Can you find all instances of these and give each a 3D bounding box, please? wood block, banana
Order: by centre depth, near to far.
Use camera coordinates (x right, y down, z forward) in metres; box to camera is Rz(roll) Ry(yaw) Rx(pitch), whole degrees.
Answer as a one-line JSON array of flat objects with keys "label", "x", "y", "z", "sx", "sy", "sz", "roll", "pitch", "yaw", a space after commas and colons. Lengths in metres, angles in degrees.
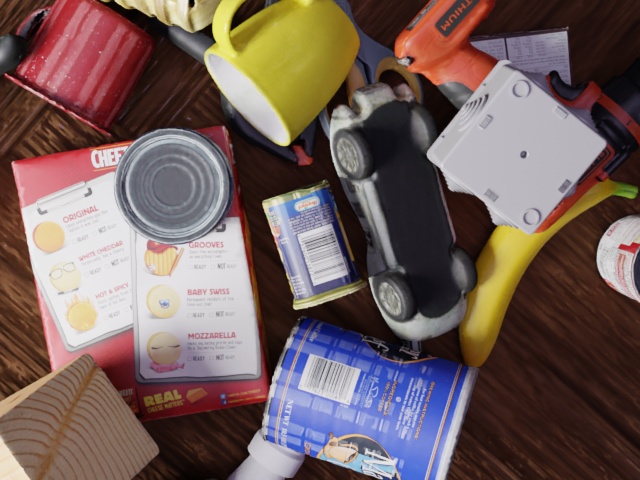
[{"label": "wood block", "x": -0.223, "y": 0.167, "z": 0.778, "sx": 0.207, "sy": 0.090, "sz": 0.090, "roll": -29, "pitch": 98, "yaw": 45}, {"label": "banana", "x": 0.166, "y": 0.011, "z": 0.847, "sx": 0.069, "sy": 0.037, "sz": 0.198, "roll": 42, "pitch": 94, "yaw": -4}]

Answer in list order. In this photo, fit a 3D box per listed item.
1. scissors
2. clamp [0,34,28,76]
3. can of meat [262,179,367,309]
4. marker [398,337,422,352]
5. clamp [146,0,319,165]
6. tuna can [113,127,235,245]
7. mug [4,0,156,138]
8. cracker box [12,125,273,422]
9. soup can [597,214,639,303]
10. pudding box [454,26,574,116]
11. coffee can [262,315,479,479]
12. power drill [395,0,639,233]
[{"label": "scissors", "x": 0.033, "y": -0.171, "z": 0.830, "sx": 0.096, "sy": 0.016, "sz": 0.202, "roll": -2, "pitch": 91, "yaw": -19}, {"label": "clamp", "x": -0.313, "y": -0.100, "z": 0.788, "sx": 0.165, "sy": 0.036, "sz": 0.210, "roll": 27, "pitch": 86, "yaw": 29}, {"label": "can of meat", "x": -0.005, "y": 0.001, "z": 0.814, "sx": 0.057, "sy": 0.102, "sz": 0.084, "roll": -18, "pitch": 94, "yaw": 0}, {"label": "marker", "x": 0.075, "y": 0.111, "z": 0.866, "sx": 0.020, "sy": 0.020, "sz": 0.121, "roll": -6, "pitch": 96, "yaw": 0}, {"label": "clamp", "x": -0.058, "y": -0.133, "z": 0.828, "sx": 0.120, "sy": 0.039, "sz": 0.171, "roll": -17, "pitch": 95, "yaw": -1}, {"label": "tuna can", "x": -0.105, "y": -0.039, "z": 0.772, "sx": 0.086, "sy": 0.034, "sz": 0.086, "roll": 0, "pitch": 94, "yaw": -1}, {"label": "mug", "x": -0.186, "y": -0.140, "z": 0.810, "sx": 0.117, "sy": 0.093, "sz": 0.081, "roll": 30, "pitch": 90, "yaw": 28}, {"label": "cracker box", "x": -0.132, "y": 0.029, "z": 0.831, "sx": 0.164, "sy": 0.072, "sz": 0.214, "roll": -10, "pitch": 95, "yaw": -1}, {"label": "soup can", "x": 0.257, "y": 0.017, "z": 0.815, "sx": 0.068, "sy": 0.102, "sz": 0.068, "roll": 0, "pitch": 96, "yaw": -1}, {"label": "pudding box", "x": 0.152, "y": -0.106, "z": 0.834, "sx": 0.090, "sy": 0.039, "sz": 0.113, "roll": -7, "pitch": 99, "yaw": -3}, {"label": "coffee can", "x": 0.039, "y": 0.126, "z": 0.812, "sx": 0.140, "sy": 0.102, "sz": 0.103, "roll": 16, "pitch": 96, "yaw": 11}, {"label": "power drill", "x": 0.163, "y": -0.125, "z": 0.781, "sx": 0.187, "sy": 0.057, "sz": 0.184, "roll": 43, "pitch": 95, "yaw": -9}]
